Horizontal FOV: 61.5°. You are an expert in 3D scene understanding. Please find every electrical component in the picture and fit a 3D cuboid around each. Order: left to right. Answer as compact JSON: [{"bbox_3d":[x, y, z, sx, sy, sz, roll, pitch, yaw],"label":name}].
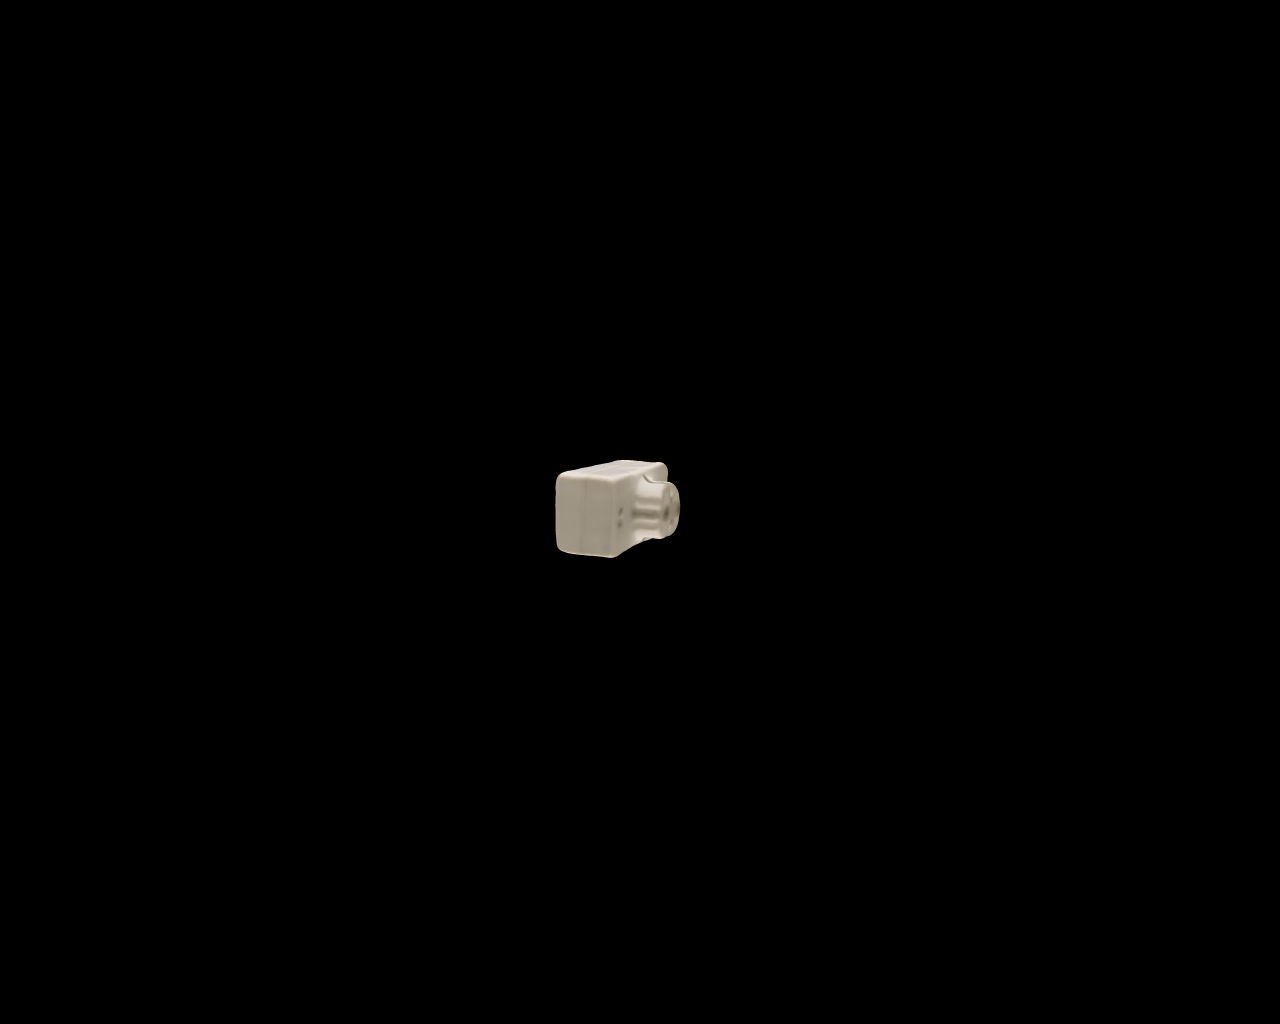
[{"bbox_3d":[0.001,-0.003,0.650,0.076,0.047,0.083,4,10,23],"label":"electrical component"}]
